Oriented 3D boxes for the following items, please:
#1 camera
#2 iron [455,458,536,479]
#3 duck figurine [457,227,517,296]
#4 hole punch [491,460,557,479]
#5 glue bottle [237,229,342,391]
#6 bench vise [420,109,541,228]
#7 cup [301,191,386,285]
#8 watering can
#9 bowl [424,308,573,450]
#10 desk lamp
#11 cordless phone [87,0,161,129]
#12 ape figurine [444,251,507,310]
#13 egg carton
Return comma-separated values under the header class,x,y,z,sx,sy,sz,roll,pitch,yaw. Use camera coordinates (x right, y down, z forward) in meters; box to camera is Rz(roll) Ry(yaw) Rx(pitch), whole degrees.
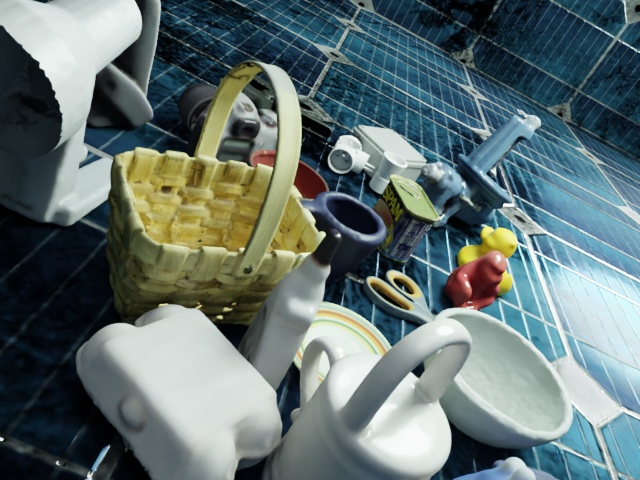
class,x,y,z,sx,sy,sz,roll,pitch,yaw
camera,-0.125,-0.165,0.794,0.144,0.100,0.136,-2,43,-43
iron,0.099,0.218,0.367,0.118,0.141,0.259,33,30,5
duck figurine,0.264,0.025,0.866,0.078,0.086,0.104,12,34,-29
hole punch,0.194,0.233,0.480,0.109,0.091,0.101,23,30,-11
glue bottle,-0.025,0.060,0.467,0.037,0.173,0.078,22,30,-14
bench vise,0.266,-0.113,0.942,0.121,0.219,0.208,44,32,23
cup,0.006,0.002,0.662,0.118,0.095,0.091,12,34,-28
watering can,0.046,0.133,0.398,0.172,0.194,0.101,39,31,15
bowl,0.171,0.154,0.598,0.168,0.074,0.167,22,30,-14
desk lamp,-0.240,-0.122,0.514,0.118,0.213,0.203,29,30,-2
cordless phone,-0.259,-0.248,0.717,0.147,0.185,0.094,39,31,15
ape figurine,0.216,0.053,0.773,0.078,0.092,0.076,18,32,-20
egg carton,-0.103,0.115,0.419,0.150,0.069,0.107,42,31,19
